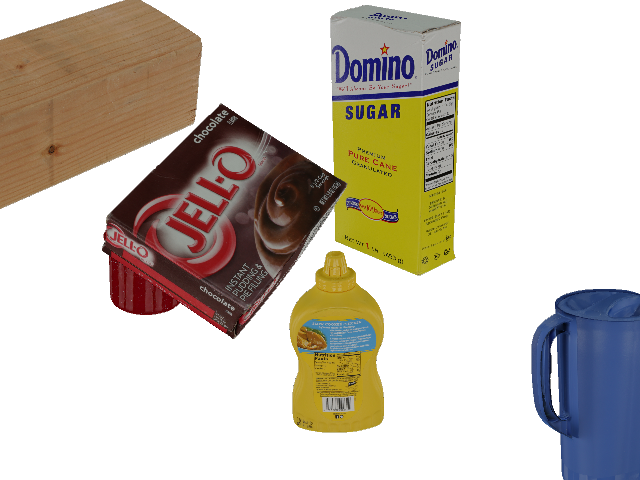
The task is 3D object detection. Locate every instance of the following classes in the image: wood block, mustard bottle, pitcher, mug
[{"bbox_3d":[-0.204,-0.117,0.870,0.090,0.091,0.205,35,44,26],"label":"wood block"},{"bbox_3d":[0.017,0.102,1.091,0.096,0.192,0.058,-1,23,1],"label":"mustard bottle"},{"bbox_3d":[0.343,0.188,1.305,0.149,0.243,0.144,4,14,22],"label":"pitcher"},{"bbox_3d":[-0.201,0.025,1.193,0.093,0.081,0.117,-19,35,-39],"label":"mug"}]

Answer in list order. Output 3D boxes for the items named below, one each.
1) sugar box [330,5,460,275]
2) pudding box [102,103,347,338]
[{"bbox_3d":[0.051,-0.072,0.761,0.048,0.176,0.093,-23,31,-36],"label":"sugar box"},{"bbox_3d":[-0.052,-0.013,0.592,0.090,0.113,0.039,33,-41,6],"label":"pudding box"}]
